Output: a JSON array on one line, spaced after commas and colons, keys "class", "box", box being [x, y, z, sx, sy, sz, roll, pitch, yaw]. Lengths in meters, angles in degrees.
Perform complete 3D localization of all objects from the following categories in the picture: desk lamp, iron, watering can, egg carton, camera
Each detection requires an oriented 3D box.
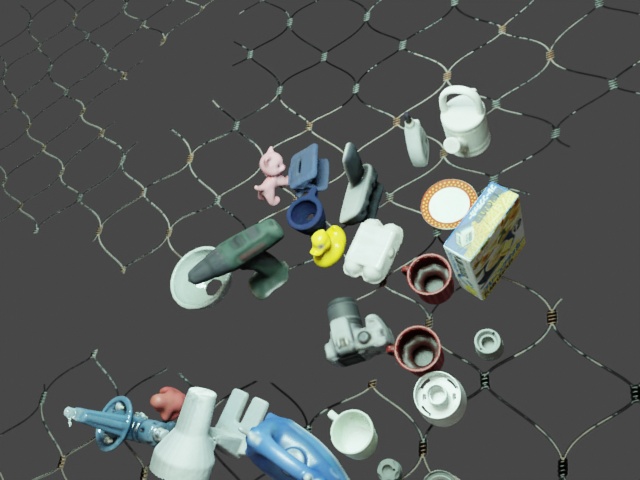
[{"class": "desk lamp", "box": [-0.228, 0.393, 1.170, 0.117, 0.214, 0.203, 14, 71, 28]}, {"class": "iron", "box": [-0.046, 0.437, 1.115, 0.257, 0.142, 0.119, 24, 76, 31]}, {"class": "watering can", "box": [0.324, -0.272, 1.292, 0.100, 0.195, 0.173, -10, 61, 18]}, {"class": "egg carton", "box": [0.122, 0.026, 1.299, 0.107, 0.070, 0.150, 16, 71, 29]}, {"class": "camera", "box": [0.070, 0.184, 1.221, 0.143, 0.101, 0.136, -21, 58, 12]}]

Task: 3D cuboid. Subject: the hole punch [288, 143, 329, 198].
[{"class": "hole punch", "box": [-0.036, -0.177, 1.457, 0.101, 0.091, 0.108, -9, 62, 19]}]

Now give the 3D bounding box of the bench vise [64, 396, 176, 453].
[{"class": "bench vise", "box": [-0.431, 0.393, 1.252, 0.207, 0.220, 0.121, -13, 60, 16]}]

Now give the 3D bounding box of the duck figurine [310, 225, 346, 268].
[{"class": "duck figurine", "box": [0.012, 0.005, 1.346, 0.077, 0.086, 0.105, 23, 75, 31]}]

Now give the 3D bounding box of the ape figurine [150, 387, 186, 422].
[{"class": "ape figurine", "box": [-0.351, 0.371, 1.306, 0.076, 0.092, 0.078, -4, 63, 21]}]

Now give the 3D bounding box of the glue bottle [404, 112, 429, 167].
[{"class": "glue bottle", "box": [0.220, -0.244, 1.334, 0.037, 0.174, 0.078, 0, 65, 23]}]

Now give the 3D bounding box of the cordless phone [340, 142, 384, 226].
[{"class": "cordless phone", "box": [0.074, -0.128, 1.329, 0.094, 0.185, 0.147, 2, 65, 24]}]

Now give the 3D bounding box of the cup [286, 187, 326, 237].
[{"class": "cup", "box": [-0.019, -0.059, 1.386, 0.091, 0.095, 0.118, 8, 68, 26]}]

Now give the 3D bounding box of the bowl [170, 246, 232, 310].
[{"class": "bowl", "box": [-0.283, 0.104, 1.425, 0.167, 0.075, 0.167, -10, 61, 18]}]

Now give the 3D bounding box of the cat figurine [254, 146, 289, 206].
[{"class": "cat figurine", "box": [-0.129, -0.171, 1.476, 0.067, 0.118, 0.128, 21, 74, 30]}]

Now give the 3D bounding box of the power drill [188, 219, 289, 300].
[{"class": "power drill", "box": [-0.165, 0.057, 1.320, 0.229, 0.209, 0.075, -40, 56, 0]}]
